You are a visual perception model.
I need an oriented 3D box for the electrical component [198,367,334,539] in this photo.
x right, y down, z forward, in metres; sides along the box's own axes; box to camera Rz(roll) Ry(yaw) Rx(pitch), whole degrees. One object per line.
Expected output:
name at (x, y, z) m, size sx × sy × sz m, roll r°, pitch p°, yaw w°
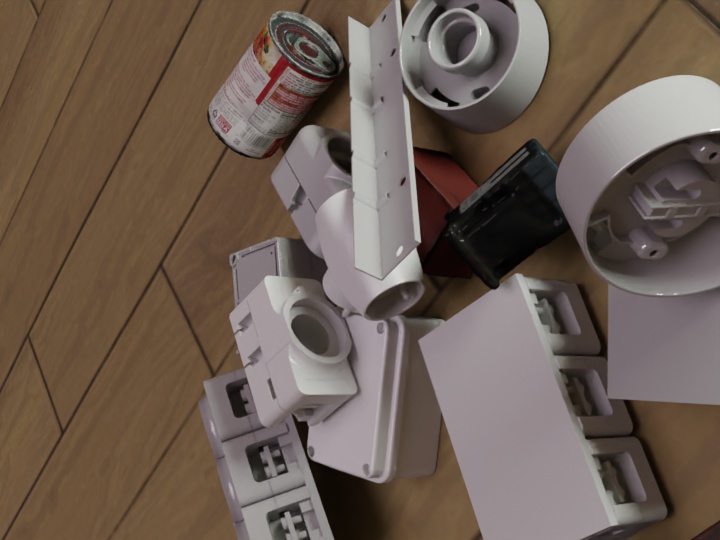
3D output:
electrical component at (-0.067, 0.154, 0.781) m, size 0.089 × 0.062 × 0.150 m, roll 84°, pitch 166°, yaw -60°

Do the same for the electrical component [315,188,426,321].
electrical component at (0.000, 0.000, 0.701) m, size 0.077 × 0.044 × 0.079 m, roll 62°, pitch 144°, yaw 27°

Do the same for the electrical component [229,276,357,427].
electrical component at (-0.044, 0.053, 0.724) m, size 0.056 × 0.050 × 0.089 m, roll -43°, pitch 55°, yaw 38°

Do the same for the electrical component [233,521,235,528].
electrical component at (-0.068, 0.211, 0.829) m, size 0.045 × 0.045 × 0.055 m, roll -51°, pitch 51°, yaw 32°

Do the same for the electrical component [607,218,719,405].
electrical component at (0.183, -0.007, 0.554) m, size 0.089 × 0.062 × 0.150 m, roll -3°, pitch 83°, yaw 48°

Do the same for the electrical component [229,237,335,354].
electrical component at (-0.055, 0.029, 0.821) m, size 0.062 × 0.061 × 0.096 m, roll -18°, pitch 73°, yaw 46°

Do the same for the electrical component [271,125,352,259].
electrical component at (-0.018, -0.059, 0.793) m, size 0.059 × 0.054 × 0.095 m, roll -53°, pitch 50°, yaw 31°

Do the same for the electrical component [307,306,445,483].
electrical component at (0.011, 0.084, 0.743) m, size 0.078 × 0.057 × 0.113 m, roll 7°, pitch 91°, yaw 49°

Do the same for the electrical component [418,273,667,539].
electrical component at (0.106, 0.090, 0.631) m, size 0.089 × 0.062 × 0.150 m, roll -39°, pitch 59°, yaw 39°

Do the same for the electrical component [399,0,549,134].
electrical component at (0.076, -0.143, 0.707) m, size 0.099 × 0.064 × 0.099 m, roll -5°, pitch 81°, yaw 34°

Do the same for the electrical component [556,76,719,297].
electrical component at (0.142, -0.036, 0.485) m, size 0.099 × 0.099 × 0.064 m, roll -53°, pitch 44°, yaw 31°
